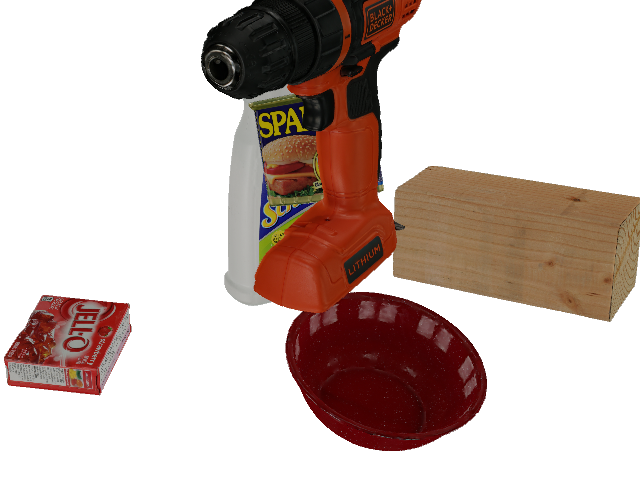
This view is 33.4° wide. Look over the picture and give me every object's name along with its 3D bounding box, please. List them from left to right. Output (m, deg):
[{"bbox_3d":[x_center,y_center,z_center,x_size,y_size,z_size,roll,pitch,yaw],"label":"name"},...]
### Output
[{"bbox_3d":[-0.194,0.079,0.828,0.073,0.030,0.089,6,32,6],"label":"gelatin box"},{"bbox_3d":[-0.049,-0.067,1.036,0.102,0.251,0.068,-15,29,-26],"label":"bleach bottle"},{"bbox_3d":[-0.003,-0.073,0.827,0.102,0.084,0.057,-3,8,44],"label":"can of meat"},{"bbox_3d":[-0.001,-0.057,0.598,0.057,0.188,0.184,19,33,27],"label":"power drill"},{"bbox_3d":[0.047,0.113,0.846,0.162,0.055,0.162,9,36,-7],"label":"bowl"},{"bbox_3d":[0.178,-0.003,0.979,0.206,0.090,0.090,11,24,27],"label":"wood block"}]
